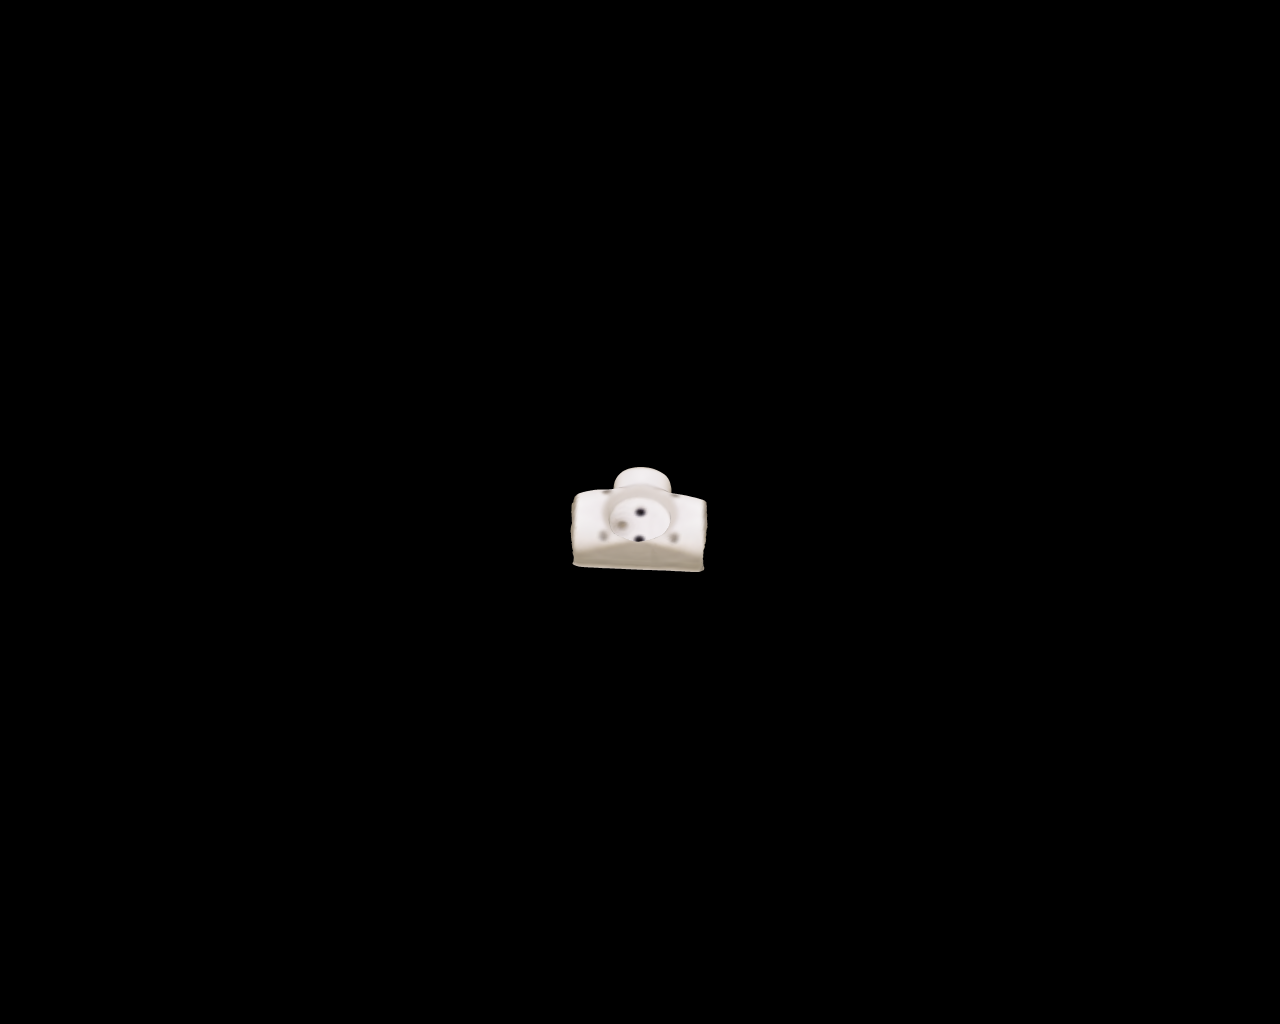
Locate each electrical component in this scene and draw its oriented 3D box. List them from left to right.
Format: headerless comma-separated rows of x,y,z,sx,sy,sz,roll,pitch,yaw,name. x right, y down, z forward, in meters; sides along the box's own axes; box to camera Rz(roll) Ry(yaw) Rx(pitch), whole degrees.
0.001,-0.003,0.650,0.077,0.079,0.044,3,-34,2,electrical component
